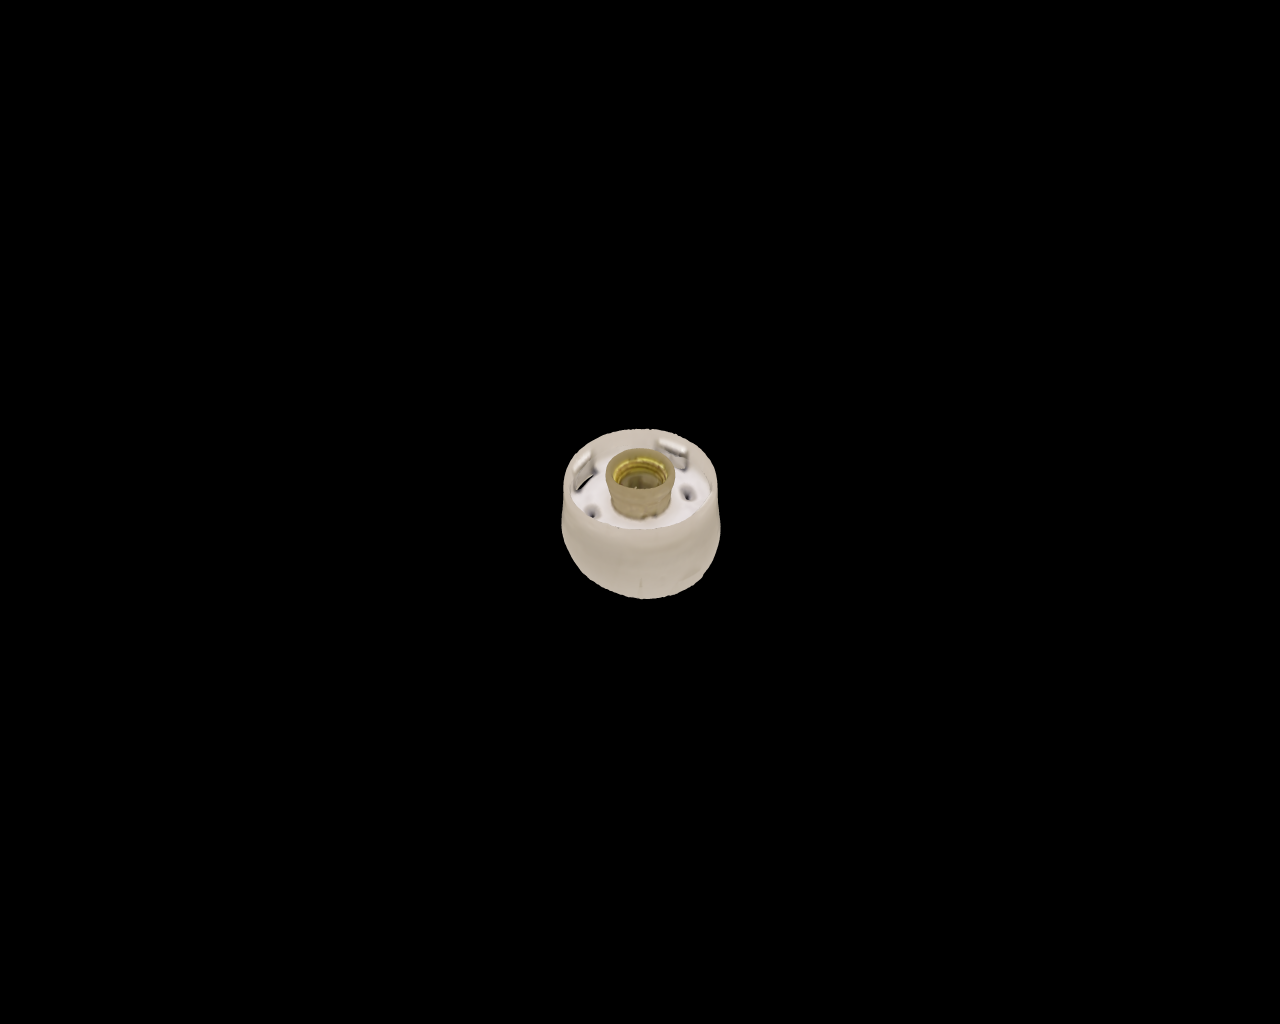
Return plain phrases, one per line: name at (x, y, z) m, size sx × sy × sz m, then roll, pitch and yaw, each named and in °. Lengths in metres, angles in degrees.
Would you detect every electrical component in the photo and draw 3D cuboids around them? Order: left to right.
electrical component at (0.001, -0.003, 0.650) m, size 0.099 × 0.099 × 0.064 m, roll 0°, pitch -45°, yaw 0°
